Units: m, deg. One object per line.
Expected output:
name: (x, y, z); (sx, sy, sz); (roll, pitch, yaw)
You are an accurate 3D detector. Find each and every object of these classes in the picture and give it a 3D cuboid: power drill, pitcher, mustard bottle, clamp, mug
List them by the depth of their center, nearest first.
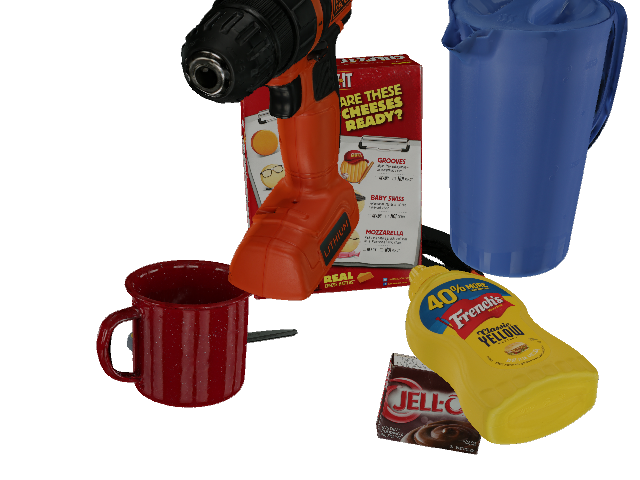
power drill: (-0.019, -0.063, 0.581); (0.057, 0.188, 0.184); (14, 36, 17)
mug: (-0.104, 0.069, 0.762); (0.117, 0.081, 0.093); (-11, 23, -35)
mustard bottle: (0.121, 0.074, 0.825); (0.096, 0.058, 0.192); (-17, 35, -17)
pitcher: (0.181, -0.097, 0.927); (0.149, 0.243, 0.145); (6, 32, 11)
clamp: (0.094, 0.005, 1.257); (0.210, 0.036, 0.164); (38, 42, 26)

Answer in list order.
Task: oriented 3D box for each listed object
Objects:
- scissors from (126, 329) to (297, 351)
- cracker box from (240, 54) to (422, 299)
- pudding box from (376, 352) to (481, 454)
scissors: (-0.113, 0.122, 1.187); (0.201, 0.016, 0.096); (3, 26, -16)
cracker box: (0.010, -0.060, 0.999); (0.164, 0.214, 0.072); (-5, 20, -7)
pudding box: (0.123, 0.176, 1.155); (0.113, 0.090, 0.039); (9, 22, -1)
